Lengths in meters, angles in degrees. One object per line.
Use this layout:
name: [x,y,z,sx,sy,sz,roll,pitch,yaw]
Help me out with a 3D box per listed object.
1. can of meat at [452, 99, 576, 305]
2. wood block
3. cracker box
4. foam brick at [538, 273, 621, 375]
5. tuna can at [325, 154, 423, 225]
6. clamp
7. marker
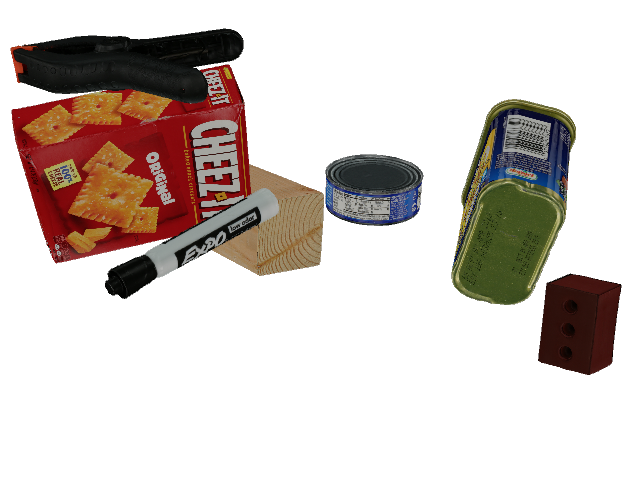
can of meat: [0.119,-0.022,0.665,0.057,0.102,0.084,15,43,3]
wood block: [-0.092,-0.034,1.293,0.090,0.090,0.206,-9,21,-34]
cracker box: [-0.179,-0.071,1.056,0.213,0.072,0.164,-13,-40,-11]
foam brick: [0.235,0.075,0.967,0.053,0.078,0.051,13,18,36]
tuna can: [0.047,-0.045,0.939,0.086,0.034,0.086,1,26,-1]
clamp: [-0.142,-0.135,0.798,0.172,0.039,0.120,8,23,17]
marker: [-0.075,0.001,0.630,0.120,0.020,0.020,-30,18,-33]
